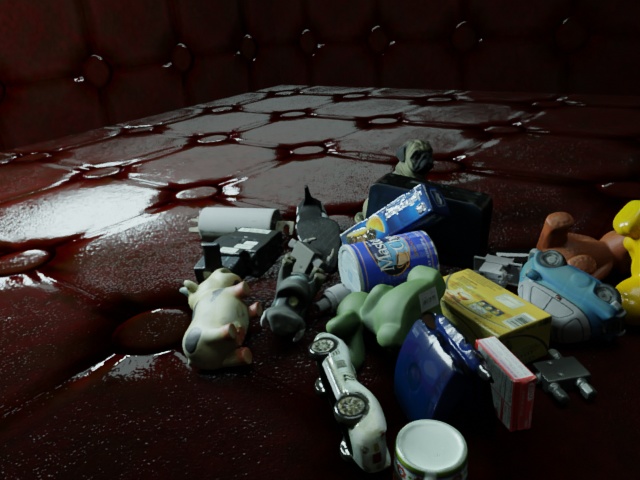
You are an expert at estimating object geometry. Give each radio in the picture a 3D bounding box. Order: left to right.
[{"bbox_3d":[0.202,-0.041,1.016,0.230,0.131,0.073,15,32,24],"label":"radio"}]

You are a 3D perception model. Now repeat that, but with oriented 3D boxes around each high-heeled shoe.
[{"bbox_3d":[-0.002,-0.003,1.120,0.086,0.145,0.249,-13,53,-2],"label":"high-heeled shoe"}]

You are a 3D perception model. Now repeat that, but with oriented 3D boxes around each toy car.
[{"bbox_3d":[0.031,0.184,0.637,0.056,0.073,0.202,-13,25,-10],"label":"toy car"},{"bbox_3d":[0.342,0.095,0.768,0.103,0.109,0.162,-36,44,-12],"label":"toy car"}]

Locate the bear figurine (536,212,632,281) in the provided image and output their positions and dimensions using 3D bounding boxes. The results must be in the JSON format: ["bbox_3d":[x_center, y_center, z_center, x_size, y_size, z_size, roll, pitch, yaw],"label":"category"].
[{"bbox_3d":[0.463,0.018,0.877,0.196,0.131,0.120,-10,61,0],"label":"bear figurine"}]

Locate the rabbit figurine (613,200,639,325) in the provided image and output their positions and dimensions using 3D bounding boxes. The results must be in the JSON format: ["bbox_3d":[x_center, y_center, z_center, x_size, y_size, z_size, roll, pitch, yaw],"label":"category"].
[{"bbox_3d":[0.484,0.049,0.786,0.122,0.173,0.162,25,-7,47],"label":"rabbit figurine"}]

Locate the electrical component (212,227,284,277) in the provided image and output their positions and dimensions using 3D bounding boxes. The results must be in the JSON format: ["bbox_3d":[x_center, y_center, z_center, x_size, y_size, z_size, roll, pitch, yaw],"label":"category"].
[{"bbox_3d":[-0.150,0.025,1.056,0.115,0.058,0.134,5,26,26],"label":"electrical component"}]

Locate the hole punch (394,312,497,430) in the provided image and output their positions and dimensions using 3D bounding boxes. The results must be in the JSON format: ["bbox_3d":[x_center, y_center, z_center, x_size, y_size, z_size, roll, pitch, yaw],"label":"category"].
[{"bbox_3d":[0.138,0.162,0.627,0.092,0.115,0.142,-16,25,-5],"label":"hole punch"}]

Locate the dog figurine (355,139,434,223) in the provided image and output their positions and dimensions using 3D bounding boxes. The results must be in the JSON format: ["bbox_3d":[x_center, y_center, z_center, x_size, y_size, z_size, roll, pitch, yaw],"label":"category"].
[{"bbox_3d":[0.158,-0.119,1.159,0.172,0.190,0.121,-11,24,-9],"label":"dog figurine"}]

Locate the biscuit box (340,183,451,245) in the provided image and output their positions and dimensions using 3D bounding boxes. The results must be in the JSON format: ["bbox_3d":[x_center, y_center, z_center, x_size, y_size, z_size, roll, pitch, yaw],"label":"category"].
[{"bbox_3d":[0.131,-0.025,0.963,0.062,0.059,0.203,9,-34,-45],"label":"biscuit box"}]

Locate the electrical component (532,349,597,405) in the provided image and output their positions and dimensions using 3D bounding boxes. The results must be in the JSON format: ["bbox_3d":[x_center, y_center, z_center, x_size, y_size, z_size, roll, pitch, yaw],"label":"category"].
[{"bbox_3d":[0.302,0.171,0.679,0.063,0.021,0.094,-7,24,-4],"label":"electrical component"}]

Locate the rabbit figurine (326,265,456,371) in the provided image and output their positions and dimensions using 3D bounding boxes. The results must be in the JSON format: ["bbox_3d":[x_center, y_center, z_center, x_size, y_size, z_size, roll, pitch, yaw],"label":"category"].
[{"bbox_3d":[0.083,0.122,0.764,0.159,0.121,0.170,-32,17,-34],"label":"rabbit figurine"}]

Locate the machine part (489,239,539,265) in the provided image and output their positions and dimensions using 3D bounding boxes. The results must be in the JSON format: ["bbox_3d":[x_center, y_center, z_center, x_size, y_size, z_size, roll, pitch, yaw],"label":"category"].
[{"bbox_3d":[0.375,0.029,0.971,0.139,0.039,0.084,-2,33,2],"label":"machine part"}]

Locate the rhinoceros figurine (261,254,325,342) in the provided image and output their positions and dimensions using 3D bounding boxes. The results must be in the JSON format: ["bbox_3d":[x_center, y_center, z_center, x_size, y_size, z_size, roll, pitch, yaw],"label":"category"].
[{"bbox_3d":[-0.045,0.089,0.832,0.073,0.112,0.190,26,11,-3],"label":"rhinoceros figurine"}]

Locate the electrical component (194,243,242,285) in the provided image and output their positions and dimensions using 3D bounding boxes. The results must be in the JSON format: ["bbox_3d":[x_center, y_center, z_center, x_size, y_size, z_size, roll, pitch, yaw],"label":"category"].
[{"bbox_3d":[-0.176,0.052,0.923,0.075,0.119,0.048,-2,24,12],"label":"electrical component"}]

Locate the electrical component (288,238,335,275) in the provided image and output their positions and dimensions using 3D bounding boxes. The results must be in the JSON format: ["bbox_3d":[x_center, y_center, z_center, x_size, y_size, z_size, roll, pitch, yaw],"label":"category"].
[{"bbox_3d":[-0.019,0.037,0.983,0.045,0.078,0.102,10,14,-48],"label":"electrical component"}]

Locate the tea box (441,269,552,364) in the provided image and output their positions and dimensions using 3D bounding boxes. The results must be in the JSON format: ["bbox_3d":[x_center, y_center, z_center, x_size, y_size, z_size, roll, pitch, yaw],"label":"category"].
[{"bbox_3d":[0.230,0.111,0.770,0.098,0.068,0.170,-14,24,-21],"label":"tea box"}]

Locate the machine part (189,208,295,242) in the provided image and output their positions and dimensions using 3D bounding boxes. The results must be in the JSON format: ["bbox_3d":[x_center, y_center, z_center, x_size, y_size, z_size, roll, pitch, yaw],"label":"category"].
[{"bbox_3d":[-0.172,-0.032,1.163,0.243,0.079,0.079,1,24,16],"label":"machine part"}]

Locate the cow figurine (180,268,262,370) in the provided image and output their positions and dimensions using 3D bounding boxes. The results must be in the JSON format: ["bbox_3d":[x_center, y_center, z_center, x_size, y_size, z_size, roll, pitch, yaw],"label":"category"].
[{"bbox_3d":[-0.158,0.114,0.815,0.127,0.085,0.195,-16,31,12],"label":"cow figurine"}]
